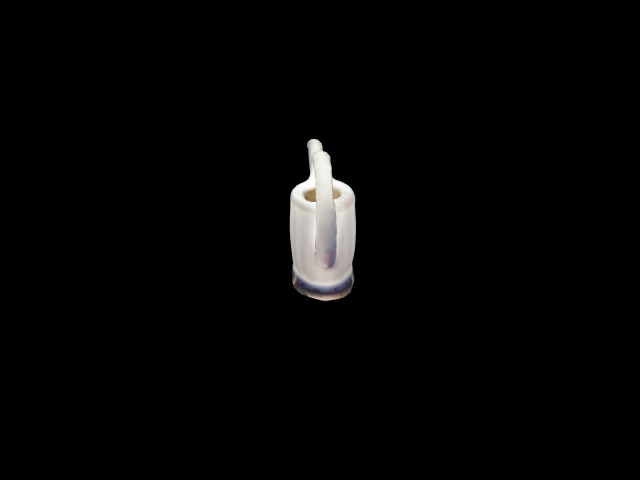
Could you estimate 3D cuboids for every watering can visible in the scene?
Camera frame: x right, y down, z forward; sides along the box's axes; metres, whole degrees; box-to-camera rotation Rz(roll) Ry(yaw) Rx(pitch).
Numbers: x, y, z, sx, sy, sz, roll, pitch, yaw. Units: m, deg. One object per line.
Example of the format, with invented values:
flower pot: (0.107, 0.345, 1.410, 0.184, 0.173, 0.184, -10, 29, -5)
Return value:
watering can: (0.003, -0.043, 0.850, 0.104, 0.221, 0.353, -1, 21, -2)
